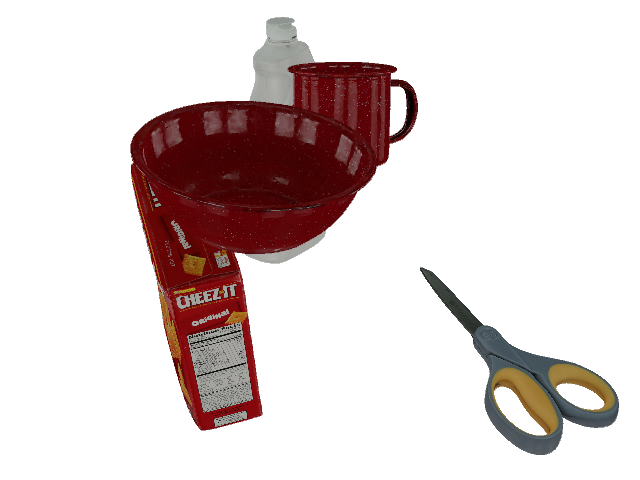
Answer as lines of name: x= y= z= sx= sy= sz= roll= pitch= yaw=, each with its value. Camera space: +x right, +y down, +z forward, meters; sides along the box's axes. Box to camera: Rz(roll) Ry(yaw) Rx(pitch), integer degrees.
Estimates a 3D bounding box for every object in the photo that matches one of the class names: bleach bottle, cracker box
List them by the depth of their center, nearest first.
cracker box: x=-0.115 y=0.049 z=0.990 sx=0.072 sy=0.164 sz=0.214 roll=-15 pitch=-42 yaw=-10
bleach bottle: x=-0.043 y=-0.108 z=1.134 sx=0.068 sy=0.251 sz=0.102 roll=18 pitch=32 yaw=35

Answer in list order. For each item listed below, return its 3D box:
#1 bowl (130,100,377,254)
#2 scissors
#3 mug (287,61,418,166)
bowl: x=-0.045 y=-0.037 z=0.710 sx=0.162 sy=0.055 sz=0.162 roll=4 pitch=30 yaw=-2
scissors: x=0.137 y=0.074 z=0.741 sx=0.096 sy=0.016 sz=0.202 roll=-1 pitch=33 yaw=-9
mug: x=0.029 y=-0.108 z=0.915 sx=0.117 sy=0.081 sz=0.093 roll=-7 pitch=17 yaw=-23
